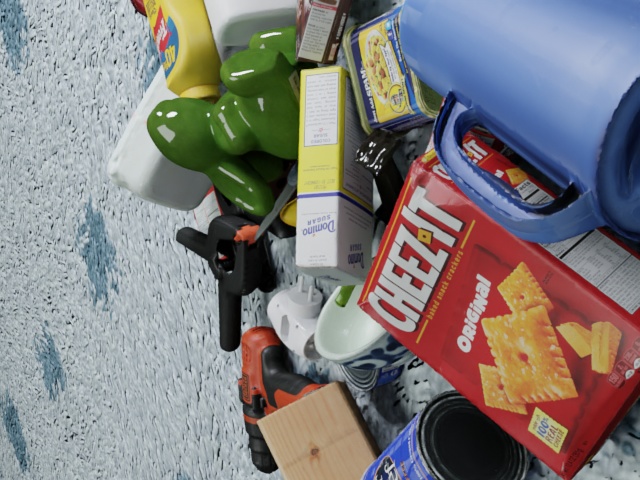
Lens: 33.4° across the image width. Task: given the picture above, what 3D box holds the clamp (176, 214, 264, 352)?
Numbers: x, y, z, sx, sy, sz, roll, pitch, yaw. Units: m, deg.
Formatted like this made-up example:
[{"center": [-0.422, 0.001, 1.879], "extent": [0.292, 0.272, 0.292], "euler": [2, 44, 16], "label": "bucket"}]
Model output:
[{"center": [-0.104, 0.038, 1.221], "extent": [0.210, 0.036, 0.164], "euler": [-34, 77, 63], "label": "clamp"}]

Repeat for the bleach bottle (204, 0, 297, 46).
[{"center": [-0.084, -0.319, 1.055], "extent": [0.068, 0.102, 0.251], "euler": [131, 127, -66], "label": "bleach bottle"}]

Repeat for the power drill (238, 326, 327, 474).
[{"center": [-0.033, 0.206, 1.209], "extent": [0.188, 0.057, 0.184], "euler": [21, 119, 55], "label": "power drill"}]

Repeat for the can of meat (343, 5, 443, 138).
[{"center": [0.071, -0.142, 0.888], "extent": [0.084, 0.057, 0.102], "euler": [-12, 92, 59], "label": "can of meat"}]

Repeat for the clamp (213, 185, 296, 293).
[{"center": [-0.082, -0.025, 1.220], "extent": [0.172, 0.039, 0.120], "euler": [55, 141, 34], "label": "clamp"}]

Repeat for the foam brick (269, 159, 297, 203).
[{"center": [-0.051, -0.073, 1.129], "extent": [0.051, 0.052, 0.078], "euler": [47, 140, 41], "label": "foam brick"}]

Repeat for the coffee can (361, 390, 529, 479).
[{"center": [0.104, 0.207, 0.930], "extent": [0.103, 0.102, 0.140], "euler": [62, 147, 24], "label": "coffee can"}]

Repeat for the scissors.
[{"center": [-0.023, -0.084, 1.074], "extent": [0.202, 0.016, 0.096], "euler": [-37, 62, 45], "label": "scissors"}]

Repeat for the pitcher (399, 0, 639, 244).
[{"center": [0.146, -0.103, 0.683], "extent": [0.243, 0.149, 0.145], "euler": [44, 129, 50], "label": "pitcher"}]

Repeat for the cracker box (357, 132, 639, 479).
[{"center": [0.141, 0.048, 0.775], "extent": [0.214, 0.072, 0.164], "euler": [39, 137, 20], "label": "cracker box"}]

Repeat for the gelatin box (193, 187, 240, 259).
[{"center": [-0.119, -0.017, 1.292], "extent": [0.073, 0.030, 0.089], "euler": [-34, 72, 58], "label": "gelatin box"}]

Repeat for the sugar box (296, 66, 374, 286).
[{"center": [0.014, -0.053, 0.935], "extent": [0.048, 0.093, 0.176], "euler": [-1, 78, 22], "label": "sugar box"}]

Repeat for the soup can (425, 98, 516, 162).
[{"center": [0.115, -0.068, 0.831], "extent": [0.068, 0.068, 0.102], "euler": [55, 145, 32], "label": "soup can"}]

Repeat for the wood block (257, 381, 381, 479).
[{"center": [0.029, 0.250, 1.041], "extent": [0.206, 0.091, 0.090], "euler": [63, -178, 12], "label": "wood block"}]

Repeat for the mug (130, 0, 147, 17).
[{"center": [-0.150, -0.265, 1.196], "extent": [0.082, 0.093, 0.117], "euler": [44, 169, 36], "label": "mug"}]

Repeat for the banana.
[{"center": [0.008, -0.009, 1.041], "extent": [0.037, 0.069, 0.198], "euler": [48, -175, -30], "label": "banana"}]

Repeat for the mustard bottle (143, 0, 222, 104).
[{"center": [-0.139, -0.209, 1.078], "extent": [0.096, 0.058, 0.191], "euler": [-32, 74, 65], "label": "mustard bottle"}]

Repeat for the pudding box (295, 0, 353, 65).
[{"center": [0.005, -0.223, 0.941], "extent": [0.113, 0.039, 0.090], "euler": [-93, 15, -44], "label": "pudding box"}]

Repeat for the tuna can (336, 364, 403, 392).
[{"center": [0.046, 0.105, 1.056], "extent": [0.086, 0.033, 0.086], "euler": [32, 129, 51], "label": "tuna can"}]
